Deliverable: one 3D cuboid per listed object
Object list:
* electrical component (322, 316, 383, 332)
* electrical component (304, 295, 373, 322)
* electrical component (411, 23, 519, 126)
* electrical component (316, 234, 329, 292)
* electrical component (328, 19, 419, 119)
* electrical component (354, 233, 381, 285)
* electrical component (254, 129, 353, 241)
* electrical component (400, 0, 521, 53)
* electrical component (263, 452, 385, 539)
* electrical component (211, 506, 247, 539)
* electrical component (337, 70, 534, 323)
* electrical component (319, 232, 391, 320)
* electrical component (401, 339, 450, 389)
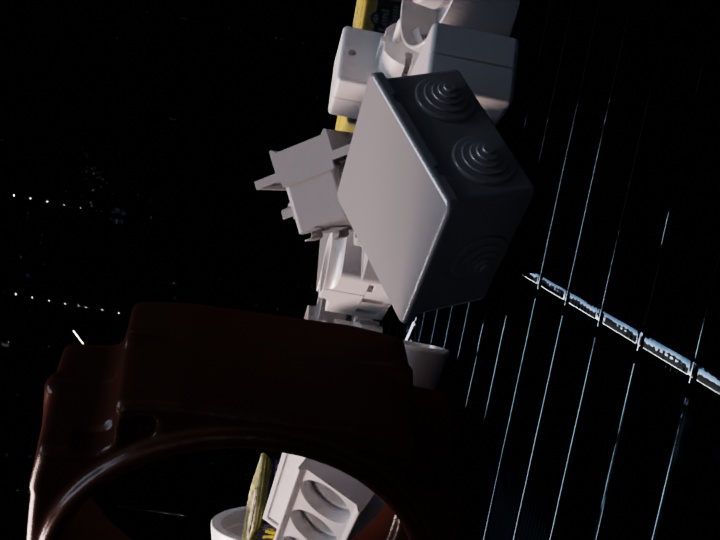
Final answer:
[{"bbox_3d":[-0.016,0.072,0.869,0.058,0.057,0.078,107,171,-45],"label":"electrical component"},{"bbox_3d":[-0.023,0.062,0.950,0.050,0.056,0.089,-171,92,-83],"label":"electrical component"},{"bbox_3d":[0.050,-0.078,0.586,0.083,0.047,0.075,119,160,-71],"label":"electrical component"},{"bbox_3d":[-0.007,-0.035,0.993,0.099,0.048,0.099,-88,11,-52],"label":"electrical component"},{"bbox_3d":[0.028,-0.134,0.695,0.075,0.083,0.047,111,168,-58],"label":"electrical component"},{"bbox_3d":[0.029,-0.037,0.660,0.050,0.056,0.089,-88,11,-51],"label":"electrical component"},{"bbox_3d":[-0.006,-0.058,0.752,0.121,0.079,0.063,-7,-100,-65],"label":"electrical component"},{"bbox_3d":[0.065,-0.162,0.614,0.099,0.064,0.099,-166,90,-70],"label":"electrical component"},{"bbox_3d":[-0.013,0.142,0.677,0.063,0.079,0.121,-48,-14,-36],"label":"electrical component"},{"bbox_3d":[-0.069,0.237,0.878,0.108,0.108,0.060,-144,58,-83],"label":"electrical component"},{"bbox_3d":[0.034,-0.037,0.519,0.099,0.048,0.099,108,143,-49],"label":"electrical component"},{"bbox_3d":[0.000,0.000,0.850,0.089,0.056,0.050,116,163,-67],"label":"electrical component"},{"bbox_3d":[0.023,0.067,0.595,0.045,0.045,0.055,-173,93,-83],"label":"electrical component"}]
